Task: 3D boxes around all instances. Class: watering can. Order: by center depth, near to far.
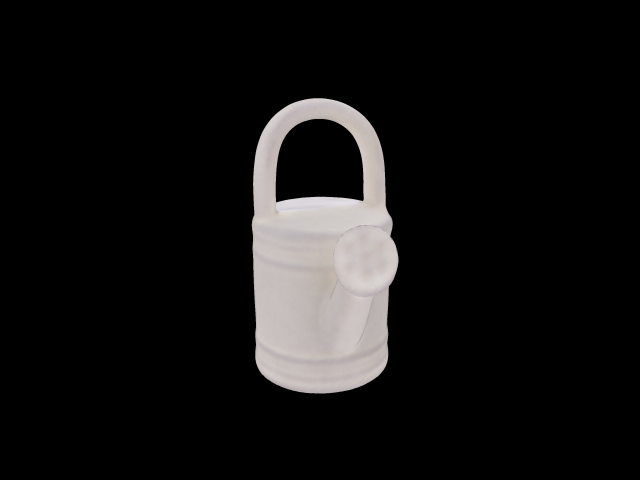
[{"bbox_3d":[0.006,0.001,0.401,0.101,0.194,0.172,-14,23,-36],"label":"watering can"}]
